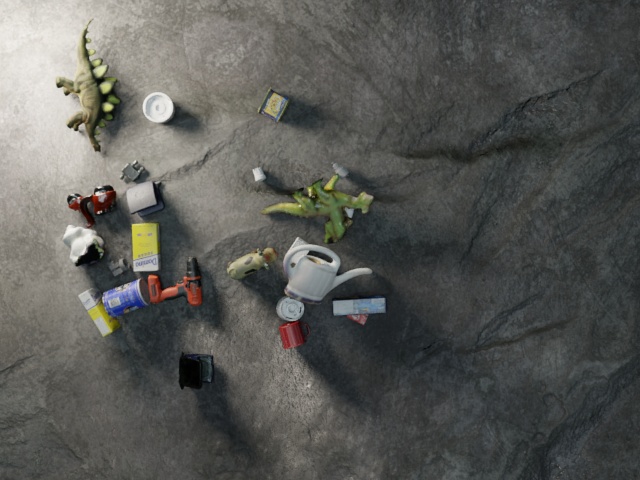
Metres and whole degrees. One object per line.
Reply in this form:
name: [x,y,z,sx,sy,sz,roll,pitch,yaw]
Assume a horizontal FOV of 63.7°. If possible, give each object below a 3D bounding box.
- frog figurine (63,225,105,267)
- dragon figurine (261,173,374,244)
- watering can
frog figurine: [-0.875,0.020,1.895,0.161,0.122,0.136,31,102,33]
dragon figurine: [0.006,-0.096,1.903,0.408,0.123,0.242,-26,93,16]
watering can: [0.013,0.143,1.904,0.346,0.105,0.222,20,104,-22]
